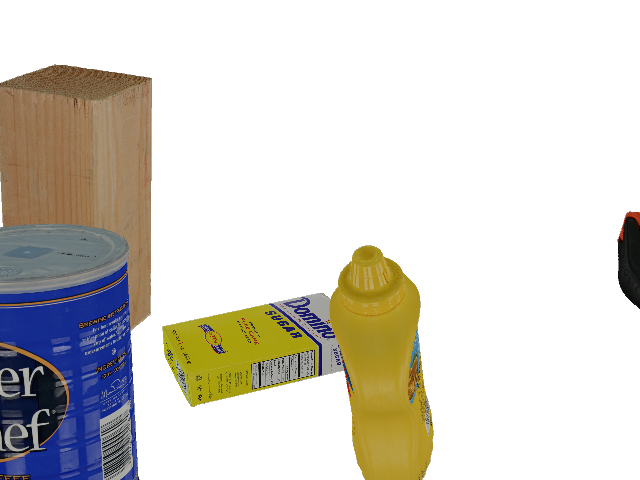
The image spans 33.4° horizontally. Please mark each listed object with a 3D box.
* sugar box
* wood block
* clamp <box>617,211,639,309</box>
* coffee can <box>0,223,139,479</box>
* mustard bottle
[{"bbox_3d":[-0.059,0.105,1.057,0.176,0.048,0.093,-14,32,-18],"label":"sugar box"},{"bbox_3d":[-0.194,-0.027,0.854,0.091,0.206,0.090,11,23,16],"label":"wood block"},{"bbox_3d":[0.263,0.043,0.709,0.120,0.039,0.171,-2,45,-19],"label":"clamp"},{"bbox_3d":[-0.150,0.071,0.565,0.103,0.140,0.103,0,16,0],"label":"coffee can"},{"bbox_3d":[0.041,0.076,0.705,0.058,0.191,0.096,-2,44,8],"label":"mustard bottle"}]
